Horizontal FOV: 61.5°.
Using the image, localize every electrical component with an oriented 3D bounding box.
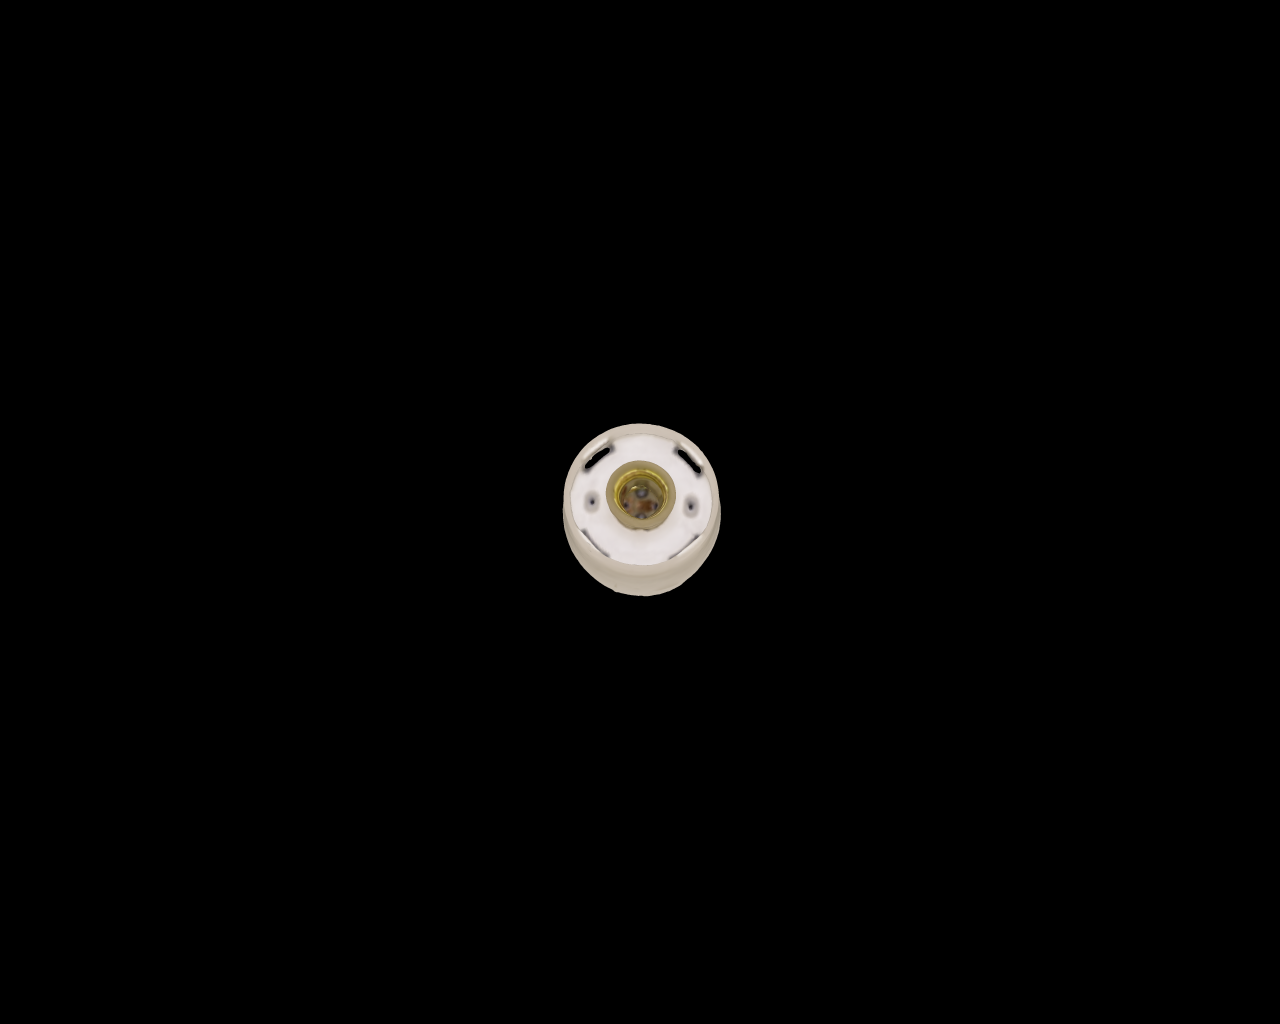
[{"bbox_3d":[0.001,-0.003,0.650,0.099,0.099,0.064,0,-15,0],"label":"electrical component"}]
